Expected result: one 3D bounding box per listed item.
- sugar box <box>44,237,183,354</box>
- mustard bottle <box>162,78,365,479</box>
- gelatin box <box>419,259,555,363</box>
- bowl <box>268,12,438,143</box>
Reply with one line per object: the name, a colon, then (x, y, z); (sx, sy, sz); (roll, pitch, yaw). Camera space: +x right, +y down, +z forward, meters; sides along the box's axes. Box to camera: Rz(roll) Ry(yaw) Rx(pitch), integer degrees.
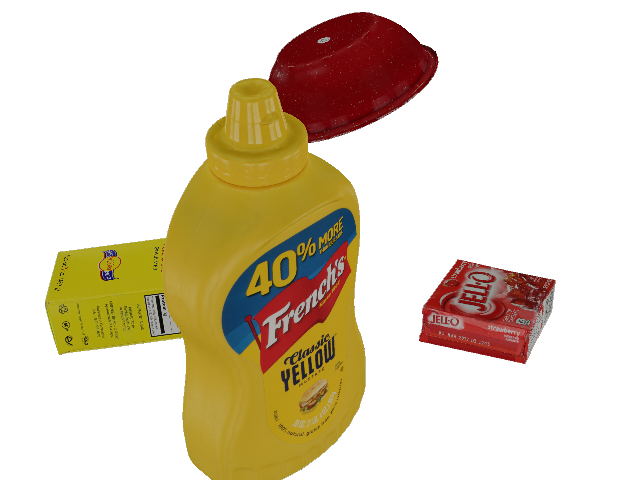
sugar box: (-0.092, 0.029, 0.729); (0.176, 0.048, 0.093); (-10, 23, -4)
mustard bottle: (-0.023, 0.017, 0.467); (0.096, 0.192, 0.058); (-31, 45, -32)
gelatin box: (0.116, 0.047, 0.732); (0.073, 0.030, 0.089); (12, 24, 20)
bowl: (0.015, -0.148, 0.906); (0.162, 0.055, 0.162); (-20, 28, 11)
